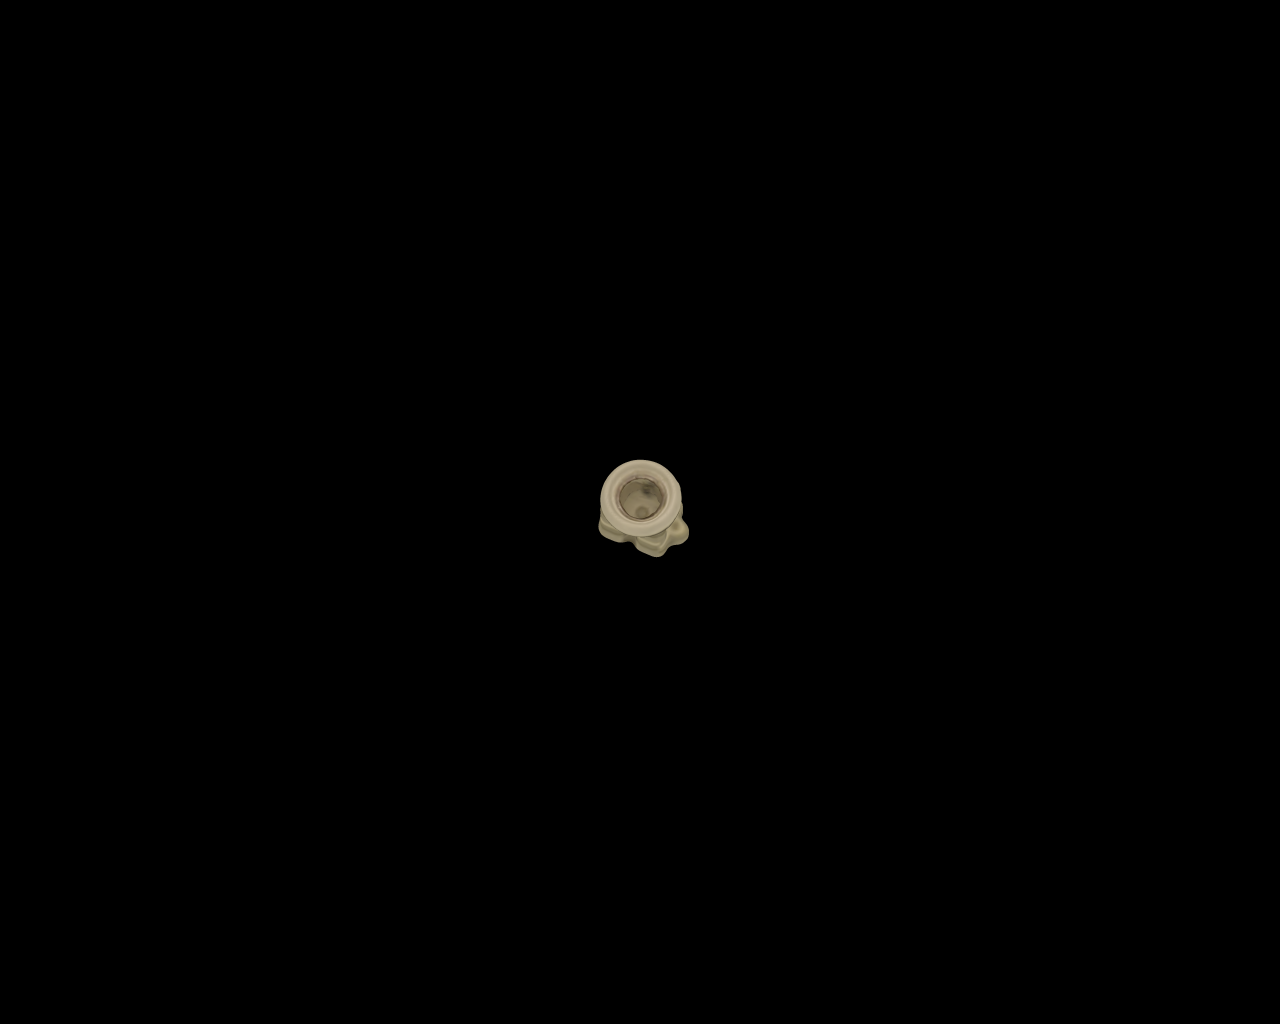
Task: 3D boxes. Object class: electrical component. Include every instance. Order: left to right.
[{"bbox_3d":[0.001,-0.003,0.650,0.066,0.048,0.055,21,-18,7],"label":"electrical component"}]
